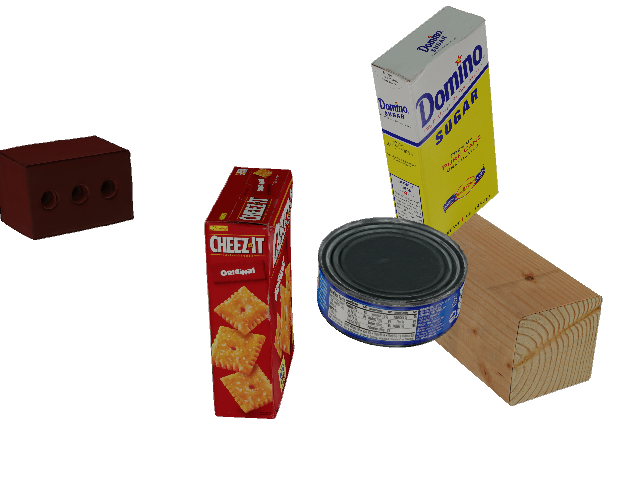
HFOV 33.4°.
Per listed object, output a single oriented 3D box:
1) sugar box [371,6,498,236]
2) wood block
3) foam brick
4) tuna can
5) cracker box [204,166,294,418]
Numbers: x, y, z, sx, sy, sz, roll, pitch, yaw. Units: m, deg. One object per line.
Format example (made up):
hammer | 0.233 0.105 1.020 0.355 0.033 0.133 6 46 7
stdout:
sugar box | 0.096 -0.086 0.853 0.048 0.176 0.093 30 58 34
wood block | 0.151 0.051 0.984 0.090 0.090 0.206 -13 30 -25
foam brick | -0.177 -0.038 0.738 0.078 0.053 0.051 -15 26 -35
tuna can | 0.040 0.023 0.616 0.086 0.034 0.086 2 34 -2
cracker box | -0.068 0.050 1.100 0.072 0.214 0.164 2 23 5
